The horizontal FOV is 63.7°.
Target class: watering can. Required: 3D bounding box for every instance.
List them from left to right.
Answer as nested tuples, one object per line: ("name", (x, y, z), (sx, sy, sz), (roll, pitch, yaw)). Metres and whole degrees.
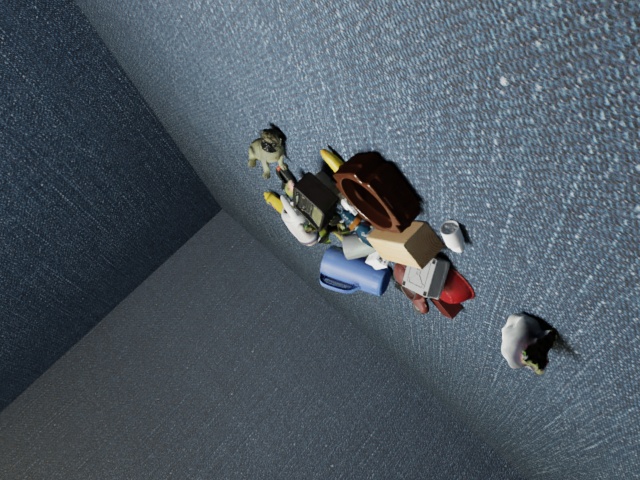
("watering can", (-0.079, -0.062, 2.095), (0.220, 0.104, 0.354), (55, -177, -33))

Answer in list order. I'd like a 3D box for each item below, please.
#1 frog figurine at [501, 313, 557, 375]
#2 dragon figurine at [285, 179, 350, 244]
("frog figurine", (0.484, 0.243, 1.266), (0.161, 0.123, 0.136), (-144, 46, -70))
("dragon figurine", (0.006, -0.094, 1.862), (0.404, 0.121, 0.248), (38, -164, -49))
